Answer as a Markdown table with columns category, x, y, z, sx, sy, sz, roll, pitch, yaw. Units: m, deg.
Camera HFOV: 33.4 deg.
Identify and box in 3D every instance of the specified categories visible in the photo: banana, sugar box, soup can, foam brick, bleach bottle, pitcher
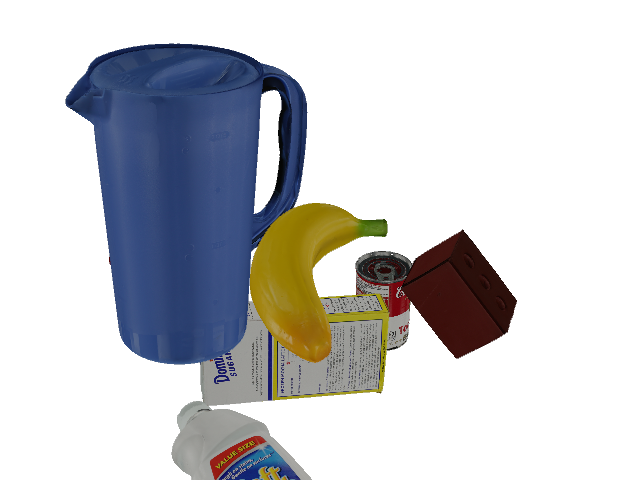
| category | x | y | z | sx | sy | sz | roll | pitch | yaw |
| --- | --- | --- | --- | --- | --- | --- | --- | --- | --- |
| banana | -0.008 | 0.014 | 0.649 | 0.070 | 0.037 | 0.197 | 4 | 24 | 13 |
| sugar box | -0.026 | 0.103 | 1.014 | 0.176 | 0.093 | 0.048 | -1 | 25 | -8 |
| soup can | 0.075 | 0.074 | 1.286 | 0.068 | 0.102 | 0.068 | 0 | 30 | 0 |
| foam brick | 0.111 | 0.043 | 0.848 | 0.051 | 0.078 | 0.053 | -32 | 12 | 31 |
| bleach bottle | -0.052 | 0.200 | 0.789 | 0.102 | 0.068 | 0.251 | -18 | 33 | -24 |
| pitcher | -0.102 | -0.029 | 0.856 | 0.149 | 0.243 | 0.144 | 11 | 28 | 17 |

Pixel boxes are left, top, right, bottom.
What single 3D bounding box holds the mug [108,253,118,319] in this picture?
| category | x | y | z | sx | sy | sz | roll | pitch | yaw |
| --- | --- | --- | --- | --- | --- | --- | --- | --- | --- |
| mug | -0.184 | 0.056 | 1.154 | 0.093 | 0.081 | 0.117 | 10 | 32 | 16 |
